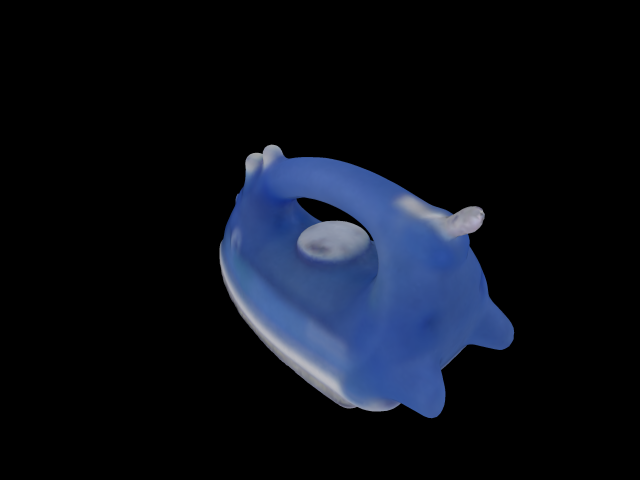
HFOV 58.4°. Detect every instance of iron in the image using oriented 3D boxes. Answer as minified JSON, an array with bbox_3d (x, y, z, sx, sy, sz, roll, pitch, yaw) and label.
[{"bbox_3d":[0.004,0.001,0.400,0.257,0.141,0.119,27,42,36],"label":"iron"}]
